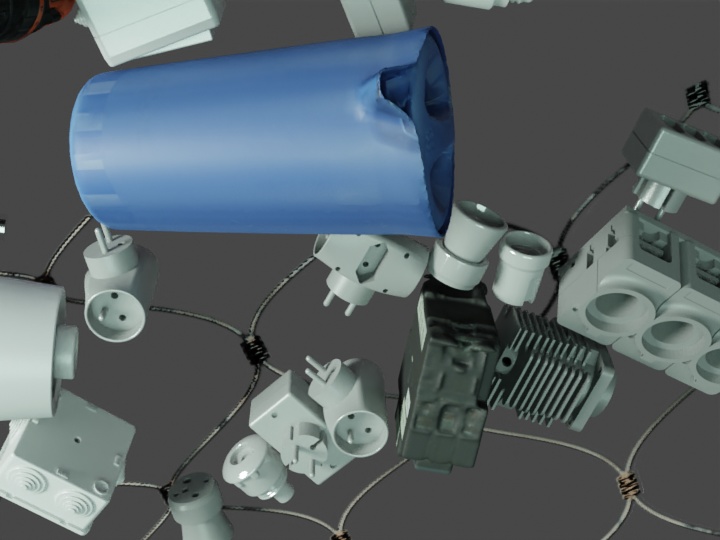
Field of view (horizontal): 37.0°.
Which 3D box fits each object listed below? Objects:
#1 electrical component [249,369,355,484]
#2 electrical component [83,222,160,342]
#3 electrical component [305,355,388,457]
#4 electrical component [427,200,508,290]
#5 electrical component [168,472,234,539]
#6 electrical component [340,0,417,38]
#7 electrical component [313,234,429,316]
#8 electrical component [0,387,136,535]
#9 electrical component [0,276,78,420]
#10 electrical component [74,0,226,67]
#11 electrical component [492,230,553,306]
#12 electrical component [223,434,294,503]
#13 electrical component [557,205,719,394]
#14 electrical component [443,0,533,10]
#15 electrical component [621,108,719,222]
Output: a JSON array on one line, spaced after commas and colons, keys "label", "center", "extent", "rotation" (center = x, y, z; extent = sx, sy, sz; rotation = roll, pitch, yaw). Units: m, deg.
[{"label": "electrical component", "center": [-0.045, 0.137, 0.866], "extent": [0.047, 0.075, 0.083], "rotation": [-40, 111, 16]}, {"label": "electrical component", "center": [-0.180, 0.000, 0.792], "extent": [0.044, 0.077, 0.079], "rotation": [-12, 116, 4]}, {"label": "electrical component", "center": [-0.013, 0.097, 0.846], "extent": [0.079, 0.077, 0.043], "rotation": [41, 109, -19]}, {"label": "electrical component", "center": [0.080, -0.019, 0.809], "extent": [0.045, 0.045, 0.055], "rotation": [20, 114, -11]}, {"label": "electrical component", "center": [-0.136, 0.206, 0.914], "extent": [0.045, 0.045, 0.055], "rotation": [-12, 116, 4]}, {"label": "electrical component", "center": [0.022, -0.202, 0.708], "extent": [0.076, 0.047, 0.083], "rotation": [-16, 116, 17]}, {"label": "electrical component", "center": [0.000, 0.000, 0.817], "extent": [0.077, 0.043, 0.079], "rotation": [25, 113, -14]}, {"label": "electrical component", "center": [-0.234, 0.146, 0.852], "extent": [0.100, 0.099, 0.048], "rotation": [32, 124, -16]}, {"label": "electrical component", "center": [-0.244, 0.060, 0.806], "extent": [0.060, 0.108, 0.108], "rotation": [4, 116, -11]}, {"label": "electrical component", "center": [-0.142, -0.174, 0.714], "extent": [0.096, 0.061, 0.061], "rotation": [-19, 116, 7]}, {"label": "electrical component", "center": [0.123, -0.001, 0.823], "extent": [0.040, 0.040, 0.046], "rotation": [7, 122, -6]}, {"label": "electrical component", "center": [-0.081, 0.171, 0.900], "extent": [0.048, 0.048, 0.062], "rotation": [-35, 120, 14]}, {"label": "electrical component", "center": [0.236, 0.029, 0.812], "extent": [0.150, 0.061, 0.089], "rotation": [25, 138, -14]}, {"label": "electrical component", "center": [0.090, -0.195, 0.724], "extent": [0.078, 0.040, 0.040], "rotation": [8, 116, -6]}, {"label": "electrical component", "center": [0.225, -0.067, 0.789], "extent": [0.066, 0.047, 0.076], "rotation": [19, 114, -11]}]
